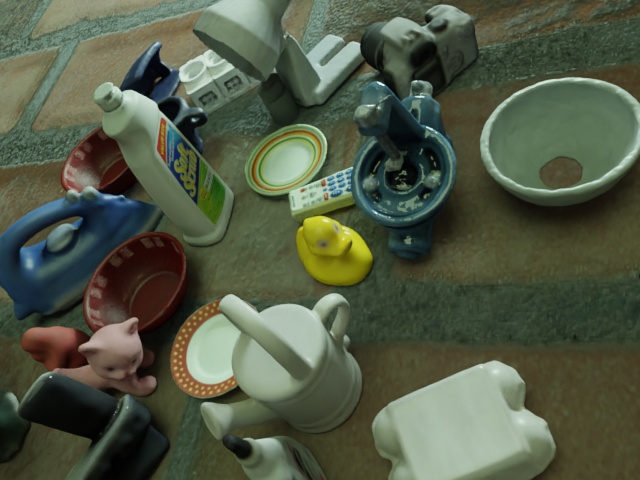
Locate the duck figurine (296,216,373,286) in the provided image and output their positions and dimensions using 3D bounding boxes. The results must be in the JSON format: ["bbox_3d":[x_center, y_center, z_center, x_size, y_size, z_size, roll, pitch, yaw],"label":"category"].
[{"bbox_3d":[0.006,0.002,0.688,0.104,0.086,0.077,27,72,37],"label":"duck figurine"}]

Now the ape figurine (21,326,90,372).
[{"bbox_3d":[-0.356,0.143,0.763,0.076,0.092,0.077,-25,51,9],"label":"ape figurine"}]

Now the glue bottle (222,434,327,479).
[{"bbox_3d":[-0.040,0.204,0.514,0.037,0.174,0.078,-38,50,-3],"label":"glue bottle"}]

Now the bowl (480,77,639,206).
[{"bbox_3d":[0.268,-0.097,0.638,0.167,0.075,0.167,-13,53,18],"label":"bowl"}]

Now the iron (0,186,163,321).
[{"bbox_3d":[-0.373,-0.006,0.841,0.258,0.142,0.118,-38,50,-2],"label":"iron"}]

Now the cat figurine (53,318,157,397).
[{"bbox_3d":[-0.260,0.148,0.696,0.127,0.118,0.067,-24,51,10],"label":"cat figurine"}]

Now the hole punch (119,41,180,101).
[{"bbox_3d":[-0.326,-0.300,1.055,0.100,0.091,0.109,4,60,28],"label":"hole punch"}]

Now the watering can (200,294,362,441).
[{"bbox_3d":[-0.039,0.120,0.558,0.100,0.195,0.173,10,63,31],"label":"watering can"}]

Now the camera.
[{"bbox_3d":[0.127,-0.279,0.815,0.143,0.101,0.136,-40,50,-4],"label":"camera"}]

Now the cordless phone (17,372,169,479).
[{"bbox_3d":[-0.265,0.220,0.605,0.093,0.186,0.148,15,66,33],"label":"cordless phone"}]

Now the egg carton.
[{"bbox_3d":[0.126,0.180,0.519,0.150,0.070,0.107,-27,50,7],"label":"egg carton"}]

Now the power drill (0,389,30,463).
[{"bbox_3d":[-0.476,0.199,0.705,0.228,0.209,0.076,30,75,38],"label":"power drill"}]

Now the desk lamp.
[{"bbox_3d":[-0.057,-0.300,0.844,0.117,0.214,0.203,33,76,38],"label":"desk lamp"}]

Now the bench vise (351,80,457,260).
[{"bbox_3d":[0.082,-0.111,0.643,0.121,0.220,0.207,-16,52,16],"label":"bench vise"}]

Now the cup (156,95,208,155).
[{"bbox_3d":[-0.215,-0.168,0.908,0.117,0.095,0.091,-7,55,21],"label":"cup"}]
